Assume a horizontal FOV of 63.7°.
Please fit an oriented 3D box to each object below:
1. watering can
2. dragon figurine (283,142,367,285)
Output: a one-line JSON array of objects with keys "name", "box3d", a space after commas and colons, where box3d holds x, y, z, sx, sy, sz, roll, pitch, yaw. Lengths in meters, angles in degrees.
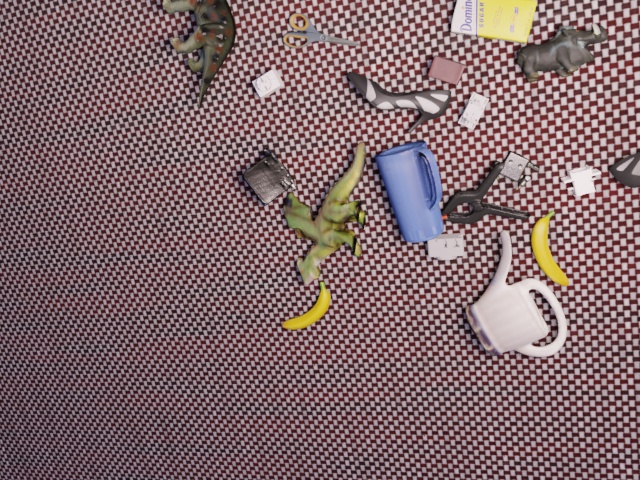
[{"name": "watering can", "box3d": [0.472, 0.160, 1.310, 0.222, 0.346, 0.105, -30, 5, 21]}, {"name": "dragon figurine", "box3d": [0.004, -0.070, 1.390, 0.243, 0.406, 0.123, 9, 14, 21]}]
